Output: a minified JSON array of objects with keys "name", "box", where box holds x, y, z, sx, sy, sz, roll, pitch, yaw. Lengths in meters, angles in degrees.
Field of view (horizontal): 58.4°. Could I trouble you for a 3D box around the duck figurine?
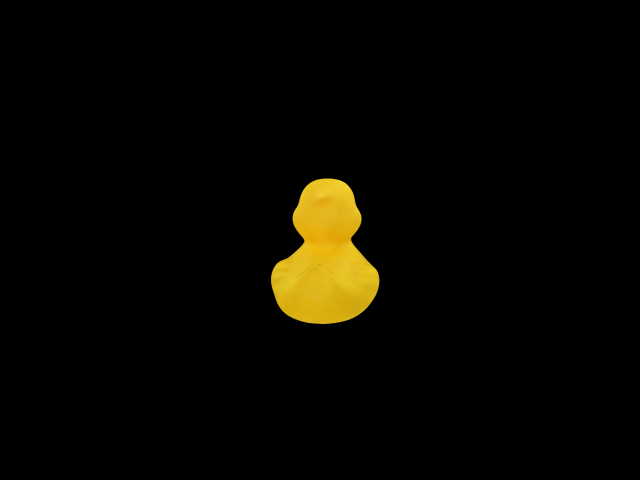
[{"name":"duck figurine","box":[0.004,0.001,0.400,0.077,0.086,0.104,3,22,7]}]
